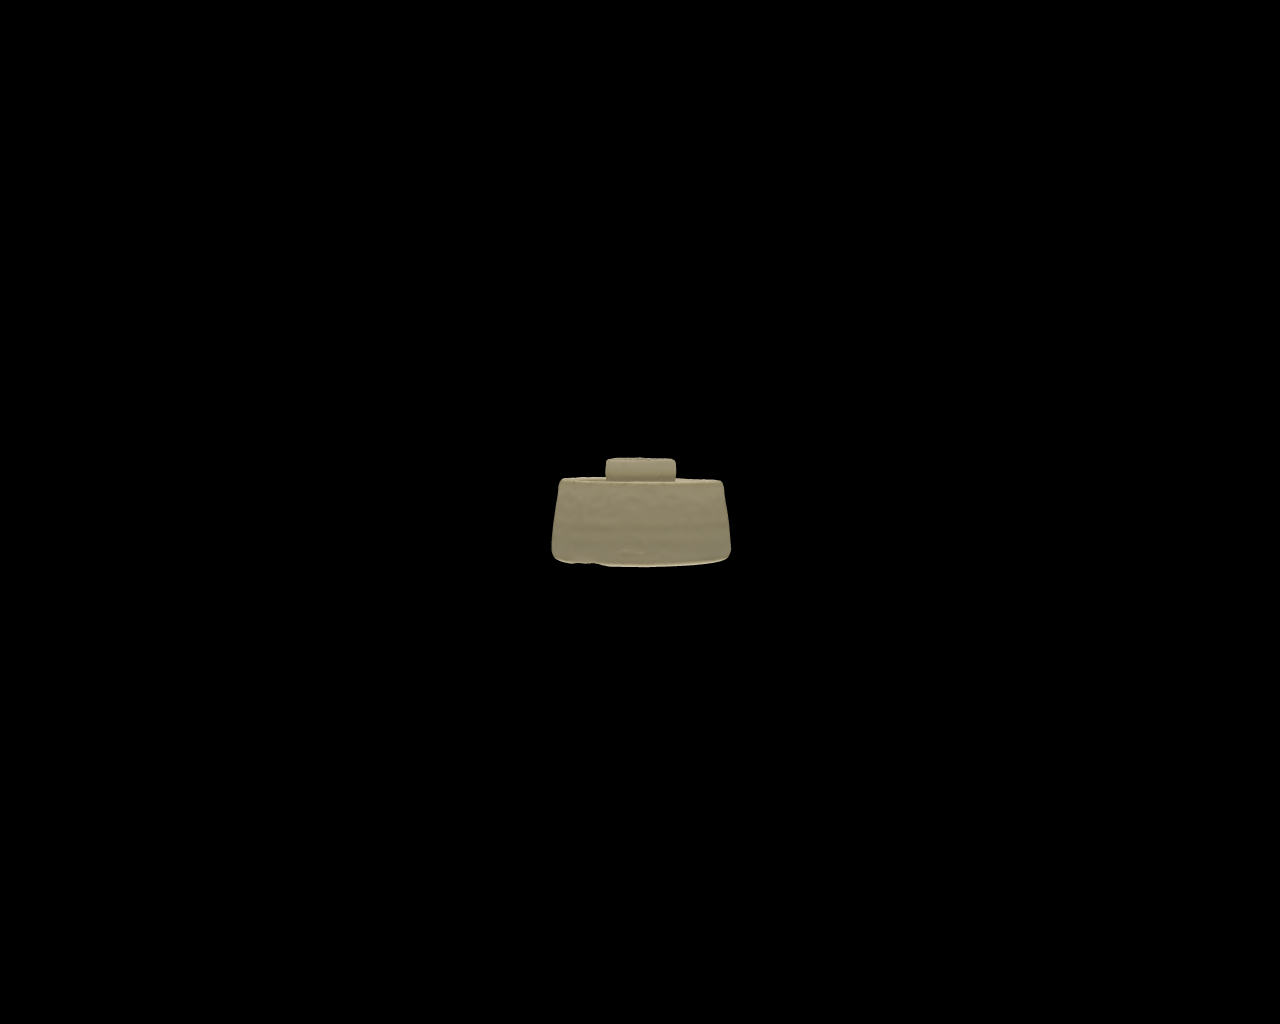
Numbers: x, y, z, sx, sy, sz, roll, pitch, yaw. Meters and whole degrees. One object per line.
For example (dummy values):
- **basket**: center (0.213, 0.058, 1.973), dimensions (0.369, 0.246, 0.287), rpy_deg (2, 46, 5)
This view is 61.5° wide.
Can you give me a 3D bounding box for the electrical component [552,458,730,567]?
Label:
- **electrical component**: center (0.001, -0.003, 0.650), dimensions (0.108, 0.060, 0.108), rpy_deg (0, 4, 0)
